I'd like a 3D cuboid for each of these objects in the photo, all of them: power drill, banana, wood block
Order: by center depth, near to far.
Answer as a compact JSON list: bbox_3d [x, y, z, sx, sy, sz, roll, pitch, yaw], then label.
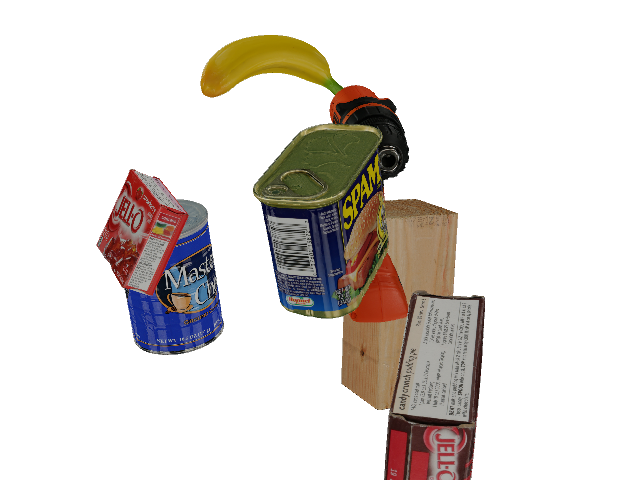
[{"bbox_3d":[0.045,-0.029,0.913,0.057,0.188,0.184,-3,21,-4],"label":"power drill"},{"bbox_3d":[-0.052,-0.172,1.049,0.197,0.070,0.037,-9,-35,-46],"label":"banana"},{"bbox_3d":[0.083,0.065,1.150,0.090,0.206,0.091,-4,14,-25],"label":"wood block"}]

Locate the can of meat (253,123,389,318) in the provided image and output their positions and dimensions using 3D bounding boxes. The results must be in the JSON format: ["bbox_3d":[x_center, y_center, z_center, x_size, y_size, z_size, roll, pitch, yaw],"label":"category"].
[{"bbox_3d":[0.005,-0.013,0.661,0.057,0.084,0.102,4,32,21],"label":"can of meat"}]

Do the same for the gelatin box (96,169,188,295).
[{"bbox_3d":[-0.145,-0.008,0.856,0.030,0.073,0.089,19,14,-32],"label":"gelatin box"}]

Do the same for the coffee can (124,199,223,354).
[{"bbox_3d":[-0.165,0.039,1.167,0.103,0.140,0.103,-5,25,2],"label":"coffee can"}]

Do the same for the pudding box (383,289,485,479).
[{"bbox_3d":[0.050,0.086,0.471,0.039,0.090,0.113,6,25,6],"label":"pudding box"}]
